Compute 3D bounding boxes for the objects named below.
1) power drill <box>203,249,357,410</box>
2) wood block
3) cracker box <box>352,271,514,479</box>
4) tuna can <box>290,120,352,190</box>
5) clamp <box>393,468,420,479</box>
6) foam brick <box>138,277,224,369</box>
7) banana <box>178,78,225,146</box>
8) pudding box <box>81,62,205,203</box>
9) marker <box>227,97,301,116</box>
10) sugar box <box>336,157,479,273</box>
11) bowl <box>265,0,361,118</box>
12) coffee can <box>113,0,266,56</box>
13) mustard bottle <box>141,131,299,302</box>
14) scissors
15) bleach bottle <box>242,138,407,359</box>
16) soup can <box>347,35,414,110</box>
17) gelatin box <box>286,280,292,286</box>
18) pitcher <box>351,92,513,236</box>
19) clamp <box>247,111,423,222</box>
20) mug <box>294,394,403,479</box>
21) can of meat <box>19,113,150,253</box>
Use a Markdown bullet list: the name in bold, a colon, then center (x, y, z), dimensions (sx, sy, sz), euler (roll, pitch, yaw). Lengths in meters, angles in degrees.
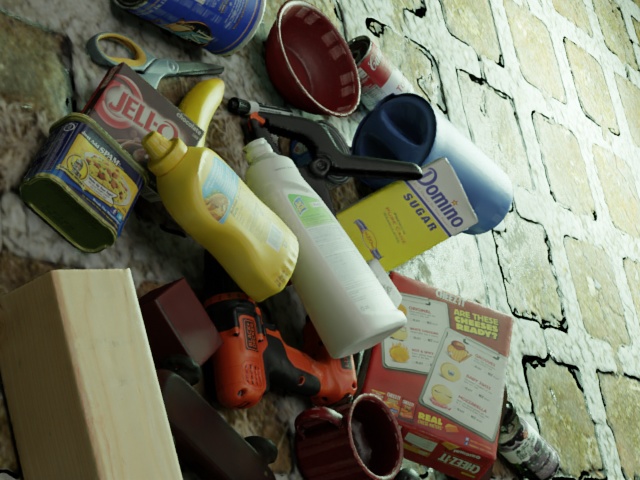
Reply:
- **power drill**: center (-0.047, 0.097, 1.117), dimensions (0.187, 0.057, 0.184), euler (20, 52, -44)
- **wood block**: center (-0.189, 0.135, 0.868), dimensions (0.090, 0.091, 0.206), euler (0, 70, -54)
- **cracker box**: center (0.130, 0.158, 1.246), dimensions (0.164, 0.072, 0.213), euler (21, 45, -3)
- **tuna can**: center (0.002, -0.103, 1.321), dimensions (0.086, 0.034, 0.086), euler (31, 48, -41)
- **clamp**: center (0.043, 0.318, 1.085), dimensions (0.171, 0.039, 0.120), euler (-46, 154, -26)
- **foam brick**: center (-0.139, 0.084, 1.001), dimensions (0.078, 0.053, 0.051), euler (60, 35, -11)
- **banana**: center (-0.132, -0.104, 1.140), dimensions (0.069, 0.037, 0.198), euler (39, 42, -49)
- **pudding box**: center (-0.180, -0.104, 1.046), dimensions (0.113, 0.039, 0.090), euler (41, 60, -29)
- **marker**: center (-0.067, -0.154, 1.271), dimensions (0.120, 0.020, 0.020), euler (2, 69, -53)
- **sugar box**: center (0.095, -0.021, 1.293), dimensions (0.093, 0.176, 0.048), euler (62, -10, -5)
- **bowl**: center (-0.019, -0.218, 1.342), dimensions (0.161, 0.055, 0.162), euler (31, 47, -40)
- **coffee can**: center (-0.143, -0.273, 1.165), dimensions (0.140, 0.103, 0.103), euler (20, 55, -47)
- **mustard bottle**: center (-0.101, -0.033, 1.030), dimensions (0.191, 0.058, 0.096), euler (47, 33, -25)
- **scissors**: center (-0.167, -0.169, 1.149), dimensions (0.201, 0.016, 0.096), euler (12, 62, -50)
- **bleach bottle**: center (-0.008, 0.001, 1.147), dimensions (0.102, 0.068, 0.251), euler (-8, 65, -58)
- **soup can**: center (0.072, -0.220, 1.456), dimensions (0.102, 0.069, 0.068), euler (42, 41, -32)
- **gelatin box**: center (-0.057, 0.001, 1.182), dimensions (0.073, 0.030, 0.089), euler (45, 39, -30)
- **pitcher**: center (0.163, -0.084, 1.448), dimensions (0.242, 0.145, 0.149), euler (28, 86, -46)
- **clamp**: center (-0.003, -0.070, 1.236), dimensions (0.210, 0.036, 0.164), euler (32, 67, -2)
- **mug**: center (0.020, 0.210, 1.114), dimensions (0.117, 0.082, 0.093), euler (39, 42, -34)
- **can of meat**: center (-0.215, -0.050, 0.975), dimensions (0.102, 0.058, 0.084), euler (46, 41, -28)
